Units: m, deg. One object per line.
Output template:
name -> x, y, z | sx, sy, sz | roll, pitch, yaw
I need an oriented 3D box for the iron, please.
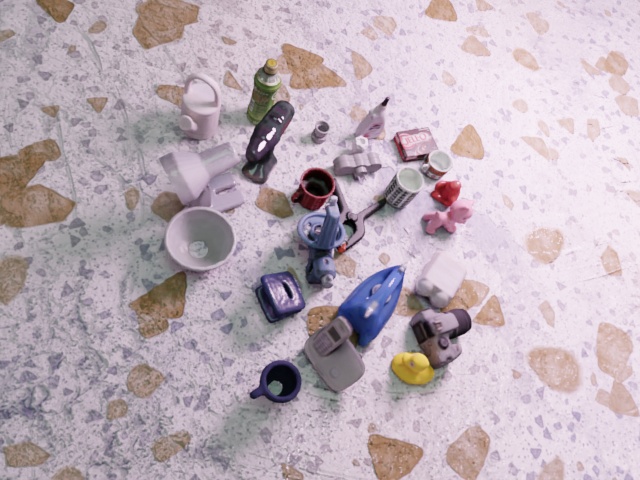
iron -> 0.152, 0.127, 1.400 | 0.118, 0.141, 0.259 | 39, 61, 4

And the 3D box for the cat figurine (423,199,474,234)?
cat figurine -> 0.362, -0.071, 1.570 | 0.128, 0.117, 0.067 | -7, 67, -19

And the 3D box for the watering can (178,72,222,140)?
watering can -> -0.303, -0.344, 1.459 | 0.101, 0.194, 0.173 | 7, 64, -13

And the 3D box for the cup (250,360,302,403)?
cup -> -0.105, 0.325, 1.257 | 0.118, 0.095, 0.091 | -23, 73, -24

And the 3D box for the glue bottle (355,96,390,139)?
glue bottle -> 0.159, -0.346, 1.608 | 0.078, 0.173, 0.037 | -16, 71, -22

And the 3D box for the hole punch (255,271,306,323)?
hole punch -> -0.090, 0.127, 1.358 | 0.101, 0.091, 0.108 | -20, 72, -24

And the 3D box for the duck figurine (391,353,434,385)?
duck figurine -> 0.232, 0.302, 1.373 | 0.104, 0.086, 0.077 | 25, 61, -4

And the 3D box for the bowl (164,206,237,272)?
bowl -> -0.286, 0.009, 1.365 | 0.168, 0.074, 0.167 | 7, 64, -13

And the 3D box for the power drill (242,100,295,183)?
power drill -> -0.138, -0.237, 1.449 | 0.075, 0.208, 0.230 | 26, 61, -3

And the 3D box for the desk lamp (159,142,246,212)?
desk lamp -> -0.275, -0.146, 1.362 | 0.204, 0.213, 0.118 | -23, 73, -24

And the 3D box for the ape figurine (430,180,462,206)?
ape figurine -> 0.367, -0.140, 1.619 | 0.076, 0.092, 0.078 | -6, 67, -19

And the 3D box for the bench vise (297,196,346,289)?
bench vise -> 0.023, 0.002, 1.377 | 0.122, 0.219, 0.207 | -18, 72, -23

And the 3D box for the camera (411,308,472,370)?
camera -> 0.319, 0.229, 1.425 | 0.137, 0.100, 0.143 | -14, 70, -22

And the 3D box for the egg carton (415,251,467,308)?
egg carton -> 0.318, 0.103, 1.502 | 0.107, 0.069, 0.150 | 36, 61, 2

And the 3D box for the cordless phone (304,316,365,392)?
cordless phone -> 0.048, 0.251, 1.286 | 0.094, 0.185, 0.147 | -33, 78, -27
